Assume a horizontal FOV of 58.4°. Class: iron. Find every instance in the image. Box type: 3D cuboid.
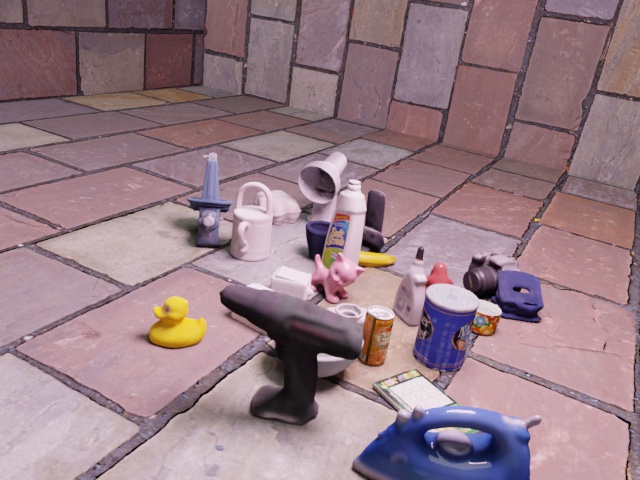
[{"bbox_3d":[0.183,0.291,0.816,0.258,0.141,0.118,8,23,0],"label":"iron"}]

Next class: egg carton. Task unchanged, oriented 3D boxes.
[{"bbox_3d":[-0.132,-0.101,1.728,0.107,0.069,0.149,-9,28,-36],"label":"egg carton"}]

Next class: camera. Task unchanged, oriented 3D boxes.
[{"bbox_3d":[0.421,0.083,1.445,0.137,0.101,0.142,-5,26,-29],"label":"camera"}]

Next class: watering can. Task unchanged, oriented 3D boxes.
[{"bbox_3d":[-0.169,-0.056,1.446,0.101,0.194,0.172,4,23,-10],"label":"watering can"}]

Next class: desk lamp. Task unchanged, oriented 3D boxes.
[{"bbox_3d":[0.019,-0.148,1.706,0.117,0.213,0.204,16,24,18],"label":"desk lamp"}]

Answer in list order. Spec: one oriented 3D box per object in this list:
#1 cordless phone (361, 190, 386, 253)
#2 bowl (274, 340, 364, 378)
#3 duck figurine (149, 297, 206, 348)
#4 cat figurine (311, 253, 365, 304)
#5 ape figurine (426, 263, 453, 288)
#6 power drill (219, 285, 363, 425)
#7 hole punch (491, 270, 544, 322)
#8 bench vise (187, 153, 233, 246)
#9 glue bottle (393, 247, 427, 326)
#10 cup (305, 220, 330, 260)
[{"bbox_3d":[0.111,-0.060,1.565,0.147,0.185,0.094,18,24,21],"label":"cordless phone"},{"bbox_3d":[-0.007,0.201,1.048,0.167,0.075,0.167,7,23,-3],"label":"bowl"},{"bbox_3d":[-0.264,0.147,1.070,0.105,0.086,0.077,3,23,-13],"label":"duck figurine"},{"bbox_3d":[0.034,0.075,1.305,0.127,0.118,0.067,24,27,33],"label":"cat figurine"},{"bbox_3d":[0.285,0.097,1.376,0.077,0.092,0.076,12,23,9],"label":"ape figurine"},{"bbox_3d":[-0.053,0.181,0.906,0.229,0.208,0.075,9,23,1],"label":"power drill"},{"bbox_3d":[0.474,0.132,1.360,0.108,0.091,0.101,8,23,-1],"label":"hole punch"},{"bbox_3d":[-0.274,-0.105,1.491,0.122,0.220,0.206,-4,26,-27],"label":"bench vise"},{"bbox_3d":[0.204,0.095,1.246,0.037,0.173,0.078,-3,25,-26],"label":"glue bottle"},{"bbox_3d":[0.014,0.005,1.494,0.118,0.095,0.091,-6,26,-30],"label":"cup"}]
